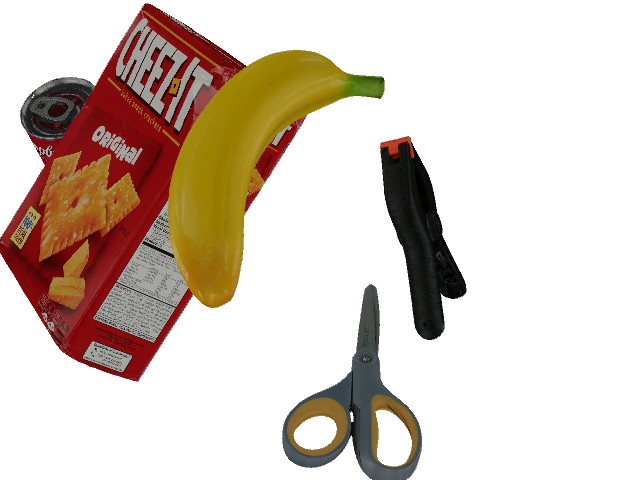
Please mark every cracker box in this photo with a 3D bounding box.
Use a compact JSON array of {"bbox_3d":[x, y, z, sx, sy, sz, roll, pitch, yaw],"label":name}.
[{"bbox_3d":[-0.125,-0.039,0.729,0.072,0.214,0.164,27,10,-39],"label":"cracker box"}]

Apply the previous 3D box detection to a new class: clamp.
[{"bbox_3d":[0.085,-0.001,0.921,0.039,0.171,0.120,-17,19,17],"label":"clamp"}]

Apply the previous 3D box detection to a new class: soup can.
[{"bbox_3d":[-0.207,-0.081,0.916,0.068,0.068,0.102,0,-35,10],"label":"soup can"}]

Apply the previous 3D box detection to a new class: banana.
[{"bbox_3d":[-0.033,-0.046,0.531,0.070,0.037,0.197,19,46,16],"label":"banana"}]

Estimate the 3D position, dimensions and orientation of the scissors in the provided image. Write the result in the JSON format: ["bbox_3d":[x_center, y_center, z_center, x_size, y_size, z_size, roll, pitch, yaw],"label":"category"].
[{"bbox_3d":[0.013,0.091,0.721,0.096,0.016,0.202,-5,32,-9],"label":"scissors"}]
